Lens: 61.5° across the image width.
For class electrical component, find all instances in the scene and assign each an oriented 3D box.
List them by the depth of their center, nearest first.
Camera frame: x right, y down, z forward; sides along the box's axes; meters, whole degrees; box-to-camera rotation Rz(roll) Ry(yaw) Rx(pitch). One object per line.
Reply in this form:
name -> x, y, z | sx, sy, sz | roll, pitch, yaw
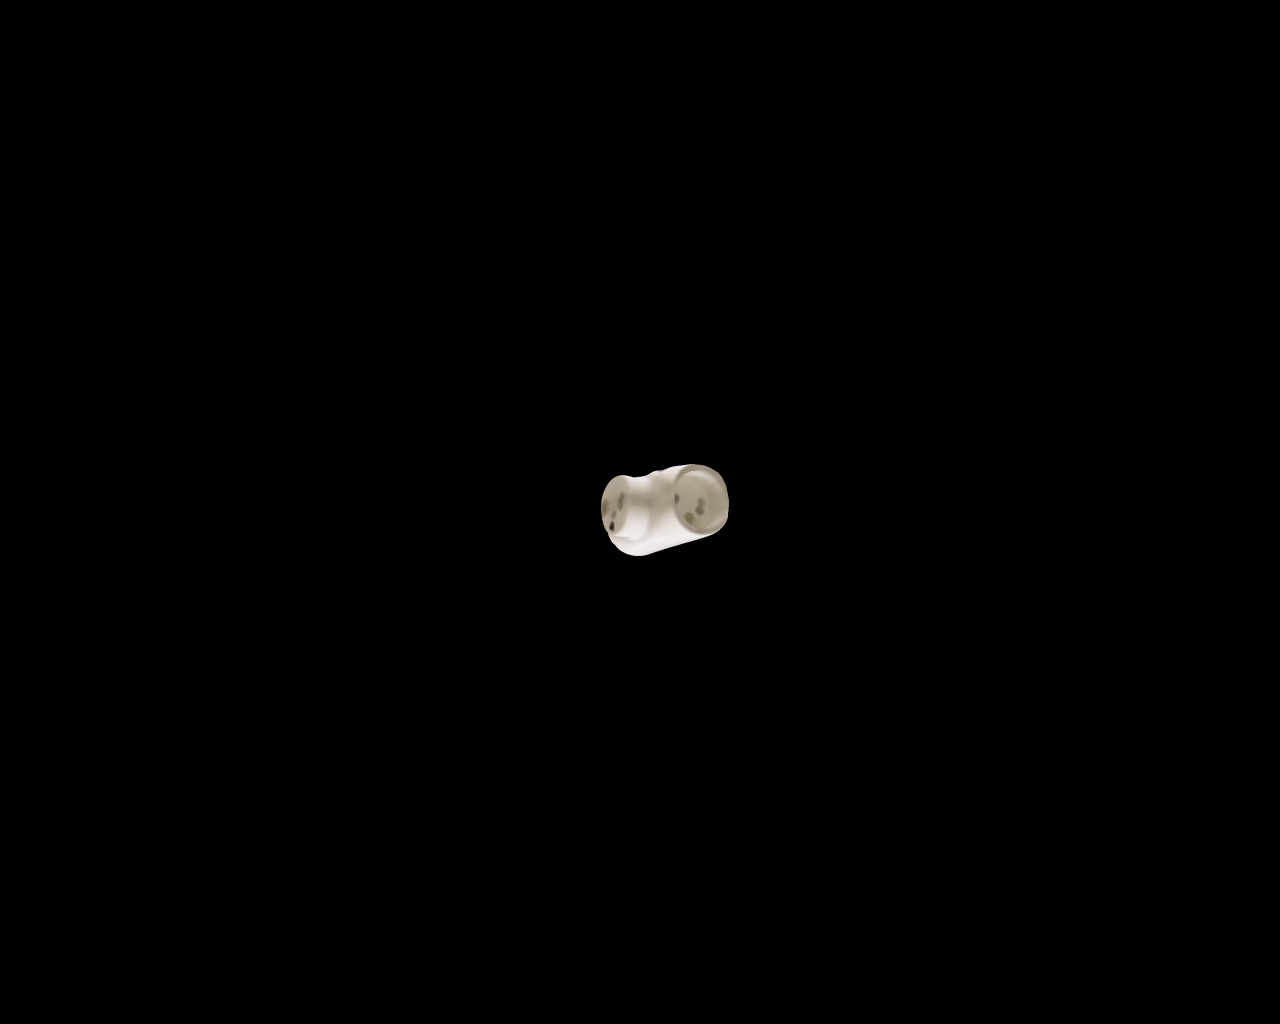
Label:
electrical component -> 0.001, -0.003, 0.650 | 0.079, 0.044, 0.077 | 8, -16, -31
